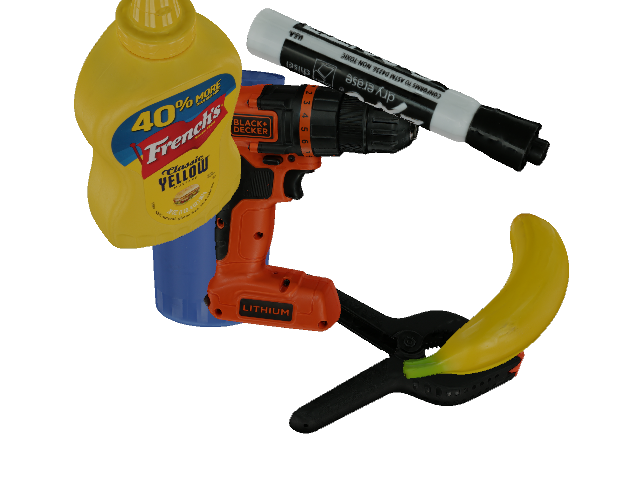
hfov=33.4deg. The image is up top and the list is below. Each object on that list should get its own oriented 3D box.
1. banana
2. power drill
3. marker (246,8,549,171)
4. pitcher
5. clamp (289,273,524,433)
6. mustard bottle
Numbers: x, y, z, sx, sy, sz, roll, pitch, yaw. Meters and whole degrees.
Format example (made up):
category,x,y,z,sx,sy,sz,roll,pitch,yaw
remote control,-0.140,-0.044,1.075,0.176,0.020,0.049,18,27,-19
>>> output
category,x,y,z,sx,sy,sz,roll,pitch,yaw
banana,0.125,0.031,0.695,0.070,0.037,0.197,14,34,28
power drill,-0.020,-0.027,0.811,0.184,0.188,0.057,6,21,13
marker,0.028,-0.056,0.399,0.121,0.020,0.020,26,7,15
pitcher,-0.099,-0.048,1.037,0.149,0.243,0.145,-2,15,-17
clamp,0.068,0.106,0.913,0.210,0.164,0.036,9,-44,0
mustard bottle,-0.090,-0.075,0.602,0.096,0.058,0.192,-27,-26,-21
